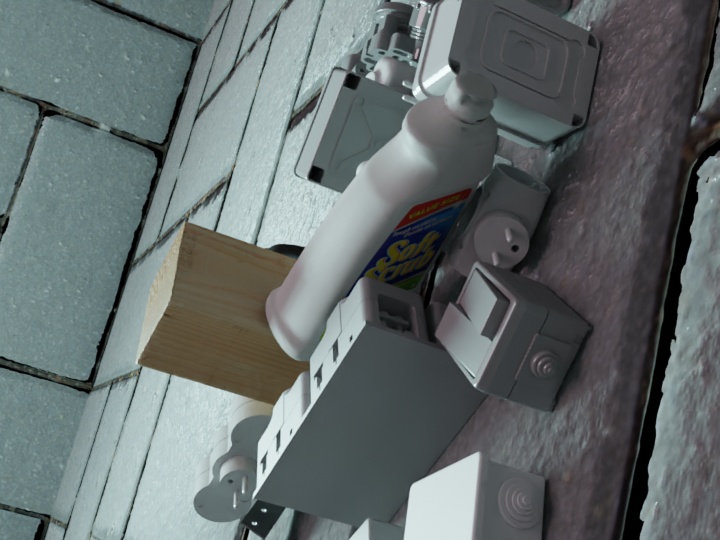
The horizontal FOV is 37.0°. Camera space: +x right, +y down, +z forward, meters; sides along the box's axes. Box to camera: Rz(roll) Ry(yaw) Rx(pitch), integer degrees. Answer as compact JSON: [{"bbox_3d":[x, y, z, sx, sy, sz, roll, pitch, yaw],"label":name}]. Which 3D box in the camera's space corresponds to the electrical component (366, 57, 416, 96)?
[{"bbox_3d":[0.028,-0.158,1.060,0.095,0.059,0.053,-66,19,13],"label":"electrical component"}]

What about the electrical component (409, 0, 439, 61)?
[{"bbox_3d":[0.068,-0.234,1.049,0.048,0.048,0.062,-122,47,-67],"label":"electrical component"}]

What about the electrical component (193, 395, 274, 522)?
[{"bbox_3d":[-0.103,0.174,0.939,0.138,0.052,0.073,-59,21,29],"label":"electrical component"}]

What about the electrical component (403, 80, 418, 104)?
[{"bbox_3d":[0.069,-0.138,0.899,0.052,0.074,0.138,-53,25,42],"label":"electrical component"}]

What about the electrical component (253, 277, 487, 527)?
[{"bbox_3d":[0.008,0.099,0.779,0.186,0.105,0.060,-58,22,33],"label":"electrical component"}]

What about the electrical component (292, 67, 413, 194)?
[{"bbox_3d":[0.008,-0.119,0.999,0.108,0.109,0.056,-68,21,6],"label":"electrical component"}]

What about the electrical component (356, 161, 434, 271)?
[{"bbox_3d":[0.026,-0.043,0.885,0.053,0.059,0.095,-116,20,-55],"label":"electrical component"}]

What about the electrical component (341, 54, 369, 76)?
[{"bbox_3d":[0.003,-0.209,1.208,0.079,0.044,0.077,-43,33,55],"label":"electrical component"}]

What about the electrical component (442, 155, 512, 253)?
[{"bbox_3d":[0.081,-0.051,0.817,0.083,0.047,0.076,-68,18,7],"label":"electrical component"}]

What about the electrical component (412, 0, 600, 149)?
[{"bbox_3d":[0.100,-0.140,0.746,0.057,0.113,0.078,-24,49,64],"label":"electrical component"}]

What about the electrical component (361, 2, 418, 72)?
[{"bbox_3d":[0.037,-0.243,1.127,0.078,0.058,0.057,163,122,-67],"label":"electrical component"}]

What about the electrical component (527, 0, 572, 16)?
[{"bbox_3d":[0.135,-0.238,0.844,0.059,0.054,0.095,-19,54,67],"label":"electrical component"}]

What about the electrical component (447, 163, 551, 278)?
[{"bbox_3d":[0.096,-0.025,0.740,0.079,0.044,0.077,-82,18,-69],"label":"electrical component"}]

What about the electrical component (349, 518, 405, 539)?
[{"bbox_3d":[0.008,0.230,0.736,0.099,0.048,0.099,-56,23,37],"label":"electrical component"}]

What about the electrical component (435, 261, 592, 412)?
[{"bbox_3d":[0.093,0.041,0.666,0.061,0.061,0.096,-66,18,12],"label":"electrical component"}]

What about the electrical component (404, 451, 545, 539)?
[{"bbox_3d":[0.066,0.165,0.636,0.100,0.048,0.099,-43,33,55],"label":"electrical component"}]

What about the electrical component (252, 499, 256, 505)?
[{"bbox_3d":[-0.105,0.216,1.085,0.043,0.043,0.062,-114,45,-65],"label":"electrical component"}]
